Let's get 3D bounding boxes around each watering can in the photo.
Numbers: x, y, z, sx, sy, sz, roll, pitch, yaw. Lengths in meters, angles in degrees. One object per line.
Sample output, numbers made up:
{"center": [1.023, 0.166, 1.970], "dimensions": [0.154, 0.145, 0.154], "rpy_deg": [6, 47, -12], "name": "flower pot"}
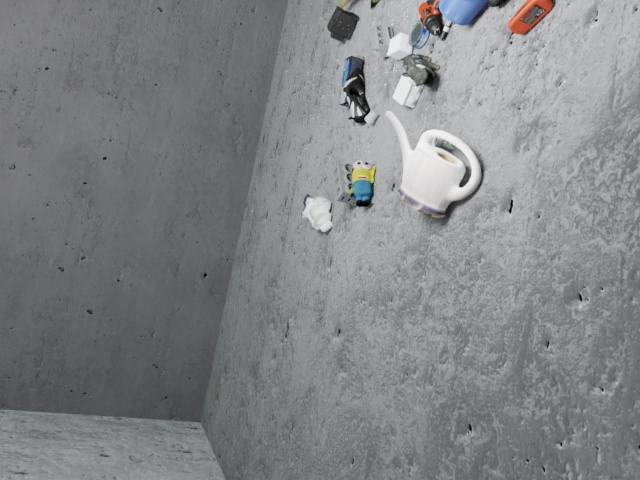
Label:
{"center": [0.277, -0.201, 1.401], "dimensions": [0.352, 0.104, 0.220], "rpy_deg": [40, 120, 37], "name": "watering can"}

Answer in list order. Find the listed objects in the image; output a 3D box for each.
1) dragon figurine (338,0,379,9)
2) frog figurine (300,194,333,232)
{"center": [0.199, -1.090, 2.197], "dimensions": [0.402, 0.122, 0.248], "rpy_deg": [-53, 40, 48], "name": "dragon figurine"}
{"center": [0.006, -0.108, 2.138], "dimensions": [0.161, 0.123, 0.136], "rpy_deg": [36, 107, 28], "name": "frog figurine"}
